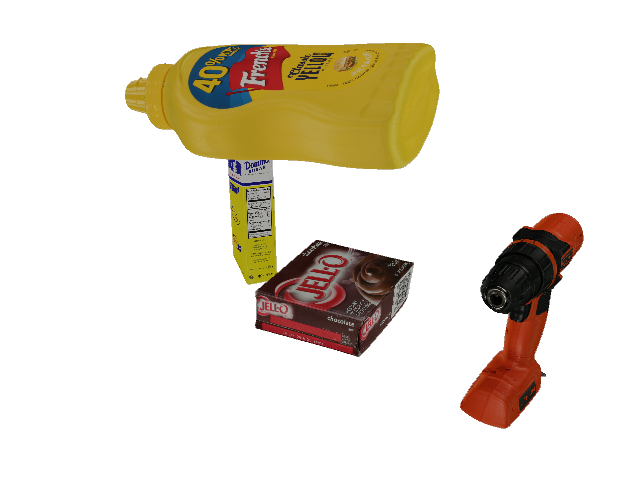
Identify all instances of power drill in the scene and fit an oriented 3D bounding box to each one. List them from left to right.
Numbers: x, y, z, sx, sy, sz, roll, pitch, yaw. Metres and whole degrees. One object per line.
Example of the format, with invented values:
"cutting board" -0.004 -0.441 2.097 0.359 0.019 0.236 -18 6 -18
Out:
"power drill" 0.184 0.080 0.999 0.057 0.188 0.184 24 30 24

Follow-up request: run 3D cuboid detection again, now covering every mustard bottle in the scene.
"mustard bottle" -0.031 -0.085 0.644 0.192 0.058 0.096 4 40 21

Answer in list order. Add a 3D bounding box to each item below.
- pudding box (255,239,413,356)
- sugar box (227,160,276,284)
"pudding box" 0.012 0.043 0.842 0.090 0.039 0.113 14 25 21
"sugar box" -0.086 -0.044 1.326 0.048 0.176 0.093 -10 25 -13
